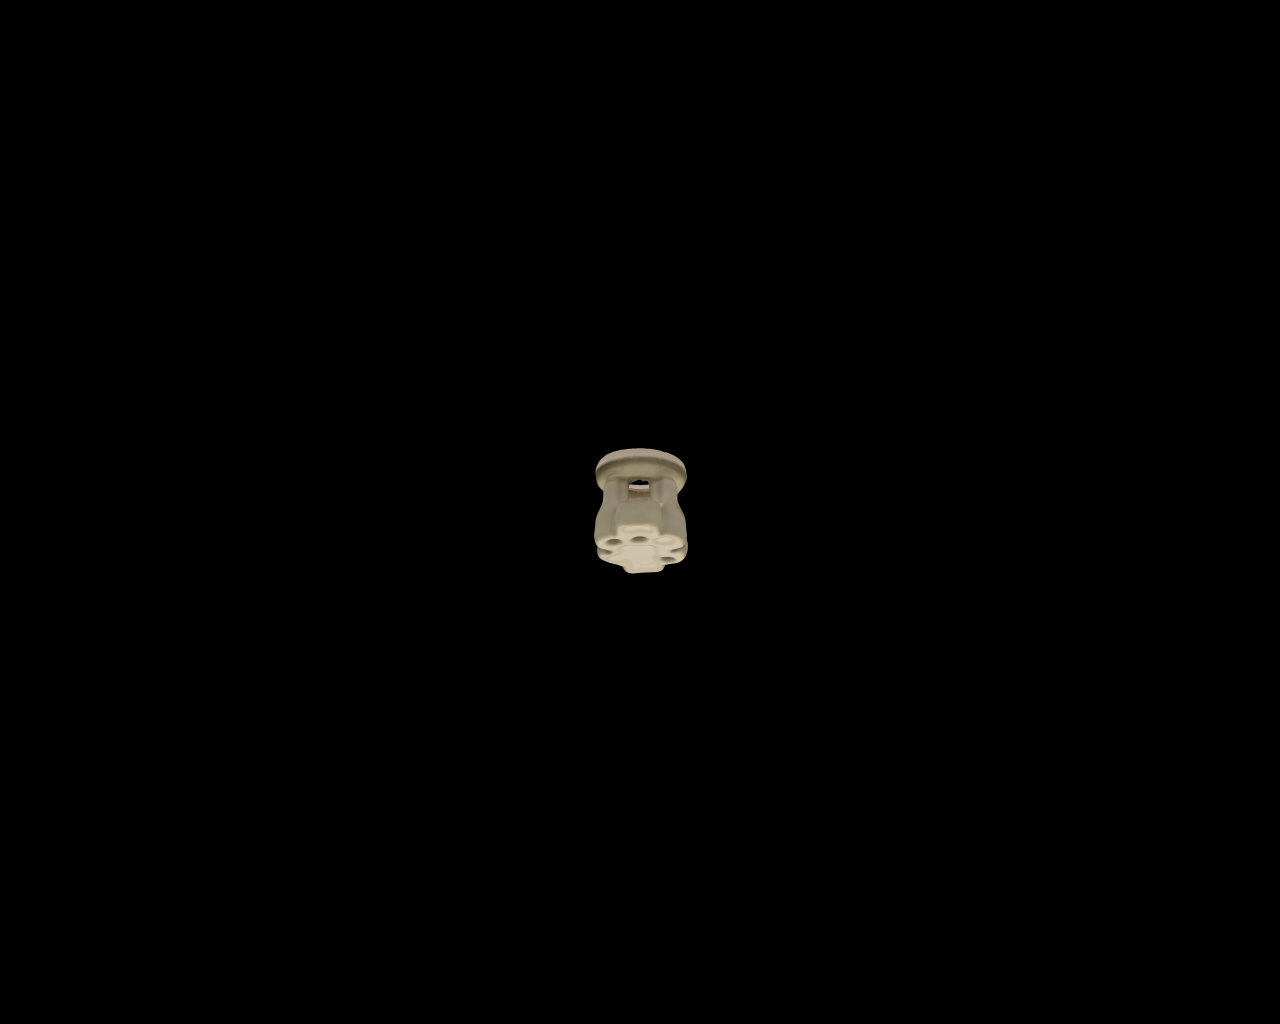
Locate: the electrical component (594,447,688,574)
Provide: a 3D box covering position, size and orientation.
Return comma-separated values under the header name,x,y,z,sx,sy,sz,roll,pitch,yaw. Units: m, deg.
name,x,y,z,sx,sy,sz,roll,pitch,yaw
electrical component,0.001,-0.003,0.650,0.058,0.057,0.078,-1,-23,3
